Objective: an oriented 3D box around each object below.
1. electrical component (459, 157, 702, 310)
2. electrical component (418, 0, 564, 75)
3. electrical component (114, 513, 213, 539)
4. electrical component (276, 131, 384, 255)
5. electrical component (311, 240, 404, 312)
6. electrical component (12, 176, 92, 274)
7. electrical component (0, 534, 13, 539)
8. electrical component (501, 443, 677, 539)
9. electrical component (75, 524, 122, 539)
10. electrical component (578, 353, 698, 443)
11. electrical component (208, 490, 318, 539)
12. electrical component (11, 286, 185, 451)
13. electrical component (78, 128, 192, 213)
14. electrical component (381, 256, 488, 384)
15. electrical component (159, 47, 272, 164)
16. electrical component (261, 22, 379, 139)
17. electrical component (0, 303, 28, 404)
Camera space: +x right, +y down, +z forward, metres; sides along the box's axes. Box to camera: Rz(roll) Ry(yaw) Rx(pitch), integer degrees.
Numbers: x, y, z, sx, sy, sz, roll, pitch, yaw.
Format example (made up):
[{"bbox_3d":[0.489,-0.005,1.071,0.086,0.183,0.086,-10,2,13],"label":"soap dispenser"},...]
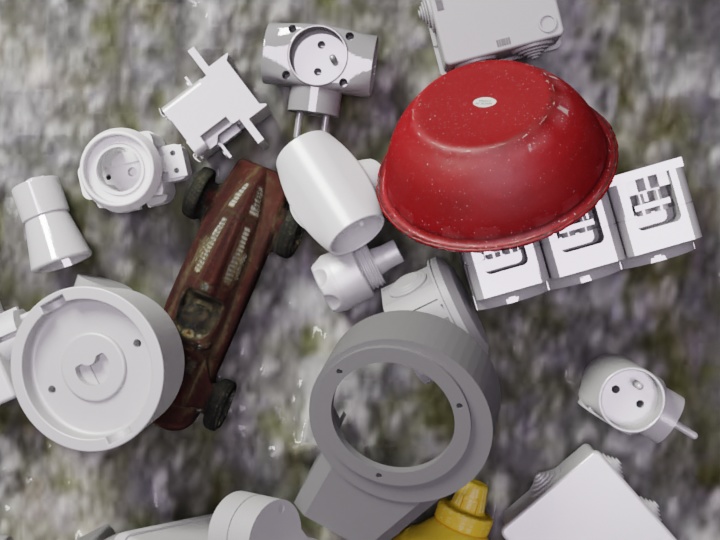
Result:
[{"bbox_3d":[0.143,-0.023,0.729,0.150,0.089,0.061,-16,91,4],"label":"electrical component"},{"bbox_3d":[0.089,-0.189,0.746,0.100,0.048,0.099,-14,92,4],"label":"electrical component"},{"bbox_3d":[-0.118,0.231,0.741,0.056,0.109,0.108,9,93,36],"label":"electrical component"},{"bbox_3d":[-0.007,-0.056,0.751,0.077,0.079,0.044,58,139,22],"label":"electrical component"},{"bbox_3d":[0.000,0.000,0.761,0.062,0.043,0.043,-27,91,2],"label":"electrical component"},{"bbox_3d":[-0.225,-0.035,0.775,0.044,0.044,0.065,-20,86,4],"label":"electrical component"},{"bbox_3d":[-0.281,0.217,0.781,0.047,0.055,0.055,3,92,-1],"label":"electrical component"},{"bbox_3d":[0.158,0.182,0.757,0.100,0.048,0.099,-41,90,4],"label":"electrical component"},{"bbox_3d":[-0.178,0.210,0.760,0.076,0.083,0.047,-27,91,4],"label":"electrical component"},{"bbox_3d":[0.194,0.093,0.737,0.079,0.077,0.044,31,94,2],"label":"electrical component"},{"bbox_3d":[-0.039,0.207,0.727,0.074,0.052,0.138,2,136,37],"label":"electrical component"},{"bbox_3d":[-0.171,0.062,0.724,0.108,0.060,0.108,1,94,13],"label":"electrical component"},{"bbox_3d":[-0.164,-0.070,0.761,0.078,0.057,0.058,-12,92,4],"label":"electrical component"},{"bbox_3d":[0.052,0.035,0.742,0.051,0.080,0.080,-27,91,9],"label":"electrical component"},{"bbox_3d":[-0.103,-0.113,0.761,0.064,0.042,0.081,-37,89,-1],"label":"electrical component"},{"bbox_3d":[-0.030,-0.130,0.757,0.077,0.044,0.079,8,93,3],"label":"electrical component"},{"bbox_3d":[-0.257,0.050,0.776,0.076,0.047,0.083,-23,91,3],"label":"electrical component"}]
